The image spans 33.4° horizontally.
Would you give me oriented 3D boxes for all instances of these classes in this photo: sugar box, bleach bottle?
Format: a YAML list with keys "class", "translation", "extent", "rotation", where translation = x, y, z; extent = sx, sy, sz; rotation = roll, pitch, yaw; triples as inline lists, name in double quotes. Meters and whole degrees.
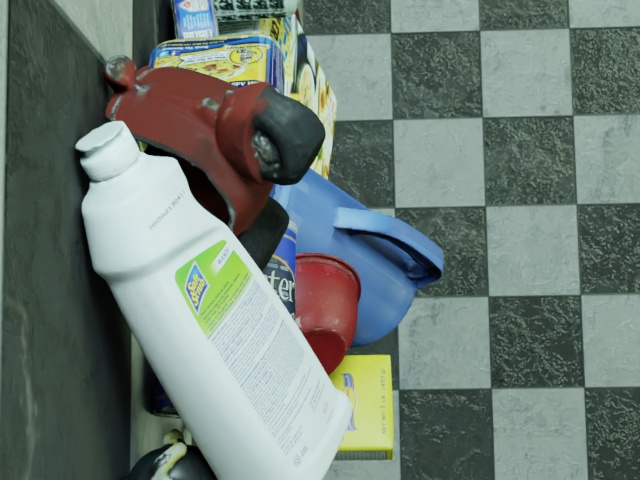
- class: "sugar box"
  translation: [-0.021, 0.156, 0.989]
  extent: [0.048, 0.176, 0.093]
  rotation: [88, 1, -63]
- class: "bleach bottle"
  translation: [-0.065, 0.040, 0.624]
  extent: [0.251, 0.068, 0.102]
  rotation: [64, 34, -27]

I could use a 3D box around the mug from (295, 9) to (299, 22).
- class: "mug"
  translation: [-0.066, -0.234, 1.256]
  extent: [0.093, 0.081, 0.117]
  rotation: [86, 4, -54]

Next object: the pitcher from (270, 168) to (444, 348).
- class: "pitcher"
  translation: [-0.006, 0.001, 0.961]
  extent: [0.145, 0.149, 0.242]
  rotation: [47, 6, 35]

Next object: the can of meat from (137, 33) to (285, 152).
- class: "can of meat"
  translation: [-0.073, -0.099, 0.743]
  extent: [0.084, 0.102, 0.057]
  rotation: [-91, 178, -48]

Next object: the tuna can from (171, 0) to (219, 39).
- class: "tuna can"
  translation: [-0.096, -0.154, 0.849]
  extent: [0.086, 0.033, 0.086]
  rotation: [172, -90, -85]

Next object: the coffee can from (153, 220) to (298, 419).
- class: "coffee can"
  translation: [-0.068, 0.057, 0.777]
  extent: [0.103, 0.103, 0.140]
  rotation: [79, 11, -77]

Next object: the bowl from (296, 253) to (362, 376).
- class: "bowl"
  translation: [-0.029, 0.085, 0.907]
  extent: [0.162, 0.162, 0.055]
  rotation: [86, -19, -51]
